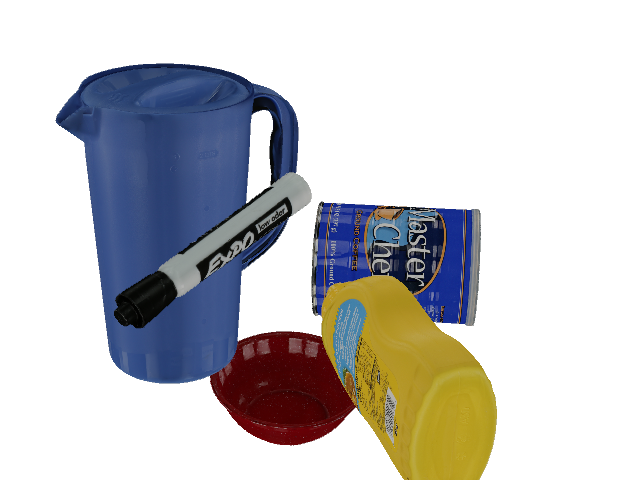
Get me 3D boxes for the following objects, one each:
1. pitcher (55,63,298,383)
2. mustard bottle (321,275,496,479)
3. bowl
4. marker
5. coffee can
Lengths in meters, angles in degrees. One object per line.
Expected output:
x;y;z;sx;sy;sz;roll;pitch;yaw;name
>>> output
-0.110;-0.014;0.857;0.149;0.243;0.144;11;27;18;pitcher
0.045;0.077;0.695;0.058;0.096;0.192;-9;27;-18;mustard bottle
-0.033;0.162;1.109;0.162;0.055;0.162;2;30;-1;bowl
-0.050;0.004;0.507;0.020;0.020;0.120;0;30;49;marker
0.067;0.020;0.940;0.140;0.103;0.102;3;0;6;coffee can
